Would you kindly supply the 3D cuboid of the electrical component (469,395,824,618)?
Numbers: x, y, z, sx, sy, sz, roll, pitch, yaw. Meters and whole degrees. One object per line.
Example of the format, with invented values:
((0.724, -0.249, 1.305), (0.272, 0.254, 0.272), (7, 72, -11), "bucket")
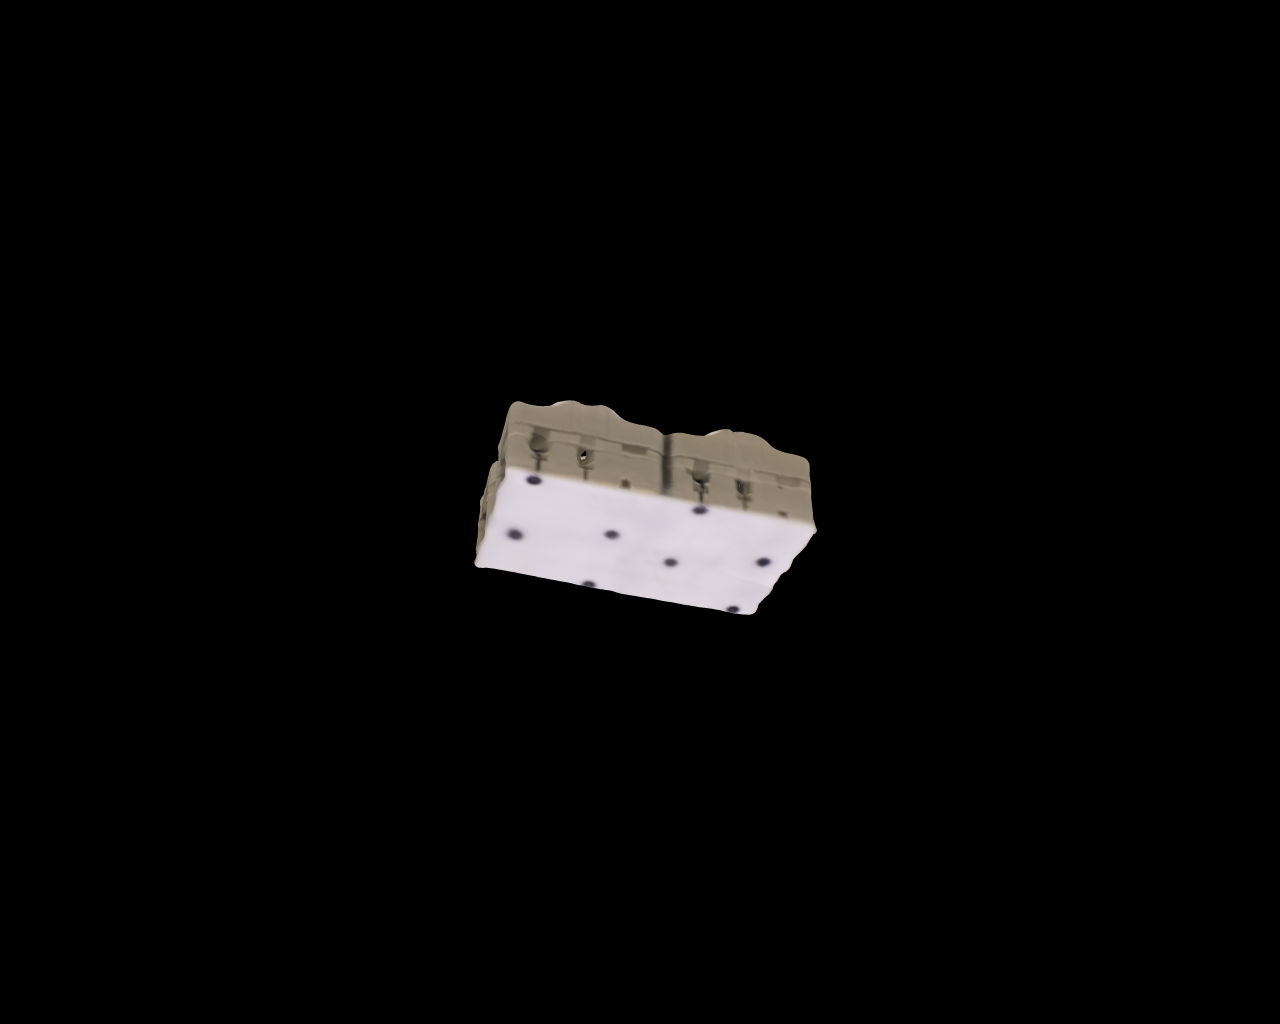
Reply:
((0.001, -0.003, 0.650), (0.186, 0.060, 0.105), (11, -39, -13), "electrical component")
